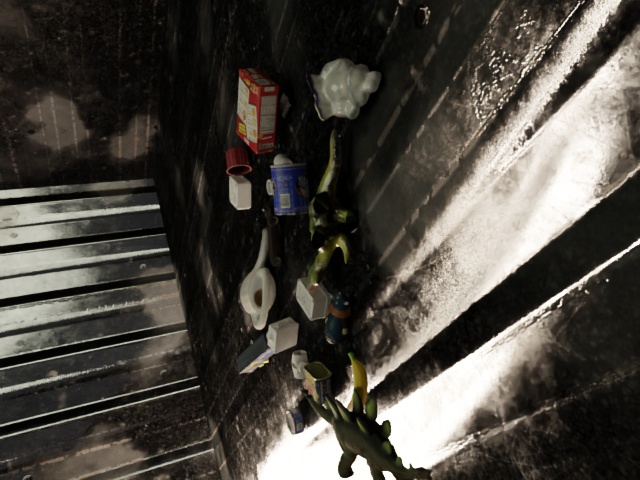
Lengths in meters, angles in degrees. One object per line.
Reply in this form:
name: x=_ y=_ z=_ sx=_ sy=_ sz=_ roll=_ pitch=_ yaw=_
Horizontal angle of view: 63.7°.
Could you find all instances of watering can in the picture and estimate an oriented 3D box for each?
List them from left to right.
watering can: x=-0.216 y=0.141 z=1.832 sx=0.222 sy=0.104 sz=0.352 roll=153 pitch=121 yaw=-64

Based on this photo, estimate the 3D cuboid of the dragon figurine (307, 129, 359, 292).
dragon figurine: x=0.004 y=-0.066 z=1.316 sx=0.243 sy=0.122 sz=0.409 roll=-168 pitch=81 yaw=-72

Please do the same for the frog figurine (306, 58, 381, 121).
frog figurine: x=0.067 y=-0.337 z=1.128 sx=0.158 sy=0.122 sz=0.139 roll=-15 pitch=72 yaw=29
